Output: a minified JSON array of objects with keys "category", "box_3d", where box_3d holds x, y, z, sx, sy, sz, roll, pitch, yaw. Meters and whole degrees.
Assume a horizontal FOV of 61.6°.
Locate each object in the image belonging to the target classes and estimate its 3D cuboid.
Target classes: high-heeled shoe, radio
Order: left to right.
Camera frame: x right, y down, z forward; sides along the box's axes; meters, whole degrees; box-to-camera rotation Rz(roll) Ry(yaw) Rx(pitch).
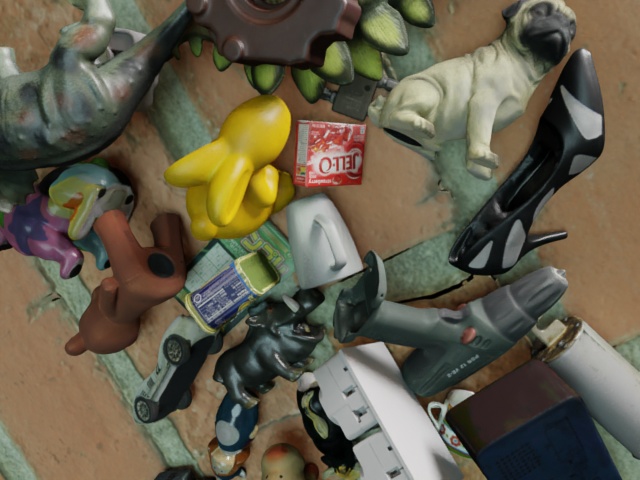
[{"category":"high-heeled shoe","box_3d":[0.212,-0.073,0.582,0.145,0.086,0.248,-8,118,-3]},{"category":"radio","box_3d":[0.256,0.252,0.619,0.131,0.073,0.229,-35,118,2]}]

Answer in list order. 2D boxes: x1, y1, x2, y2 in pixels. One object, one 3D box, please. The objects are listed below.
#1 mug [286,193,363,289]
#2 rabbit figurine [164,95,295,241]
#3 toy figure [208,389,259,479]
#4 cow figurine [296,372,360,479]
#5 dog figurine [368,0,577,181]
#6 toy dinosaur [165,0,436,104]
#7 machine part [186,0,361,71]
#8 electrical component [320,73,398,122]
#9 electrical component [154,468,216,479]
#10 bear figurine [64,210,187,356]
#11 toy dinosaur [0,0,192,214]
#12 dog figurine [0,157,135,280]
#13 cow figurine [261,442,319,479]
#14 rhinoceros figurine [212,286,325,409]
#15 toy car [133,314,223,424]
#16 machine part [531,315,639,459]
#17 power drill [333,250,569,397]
[{"category":"mug","box_3d":[-0.001,-0.002,0.645,0.081,0.109,0.107,-20,89,-8]},{"category":"rabbit figurine","box_3d":[-0.096,-0.085,0.597,0.122,0.162,0.173,43,133,6]},{"category":"toy figure","box_3d":[-0.127,0.282,0.762,0.064,0.058,0.154,32,114,43]},{"category":"cow figurine","box_3d":[0.021,0.254,0.703,0.068,0.098,0.167,-21,98,9]},{"category":"dog figurine","box_3d":[0.162,-0.182,0.584,0.172,0.121,0.190,24,92,2]},{"category":"toy dinosaur","box_3d":[0.012,-0.262,0.577,0.472,0.105,0.198,-14,98,22]},{"category":"machine part","box_3d":[-0.043,-0.249,0.512,0.180,0.056,0.179,4,105,17]},{"category":"electrical component","box_3d":[0.044,-0.176,0.637,0.094,0.021,0.063,21,106,7]},{"category":"electrical component","box_3d":[-0.204,0.412,0.806,0.115,0.058,0.134,-13,100,12]},{"category":"bear figurine","box_3d":[-0.260,0.065,0.710,0.196,0.120,0.132,-38,66,34]},{"category":"toy dinosaur","box_3d":[-0.291,-0.140,0.580,0.405,0.131,0.192,-14,96,12]},{"category":"dog figurine","box_3d":[-0.376,-0.048,0.710,0.219,0.108,0.191,27,107,7]},{"category":"cow figurine","box_3d":[-0.040,0.364,0.726,0.086,0.127,0.194,-9,103,10]},{"category":"rhinoceros figurine","box_3d":[-0.061,0.136,0.710,0.190,0.073,0.112,-44,81,19]},{"category":"toy car","box_3d":[-0.195,0.176,0.730,0.056,0.073,0.201,43,117,25]},{"category":"machine part","box_3d":[0.336,0.173,0.630,0.243,0.079,0.079,42,107,-1]},{"category":"power drill","box_3d":[0.133,0.082,0.613,0.207,0.086,0.232,17,127,-23]}]
